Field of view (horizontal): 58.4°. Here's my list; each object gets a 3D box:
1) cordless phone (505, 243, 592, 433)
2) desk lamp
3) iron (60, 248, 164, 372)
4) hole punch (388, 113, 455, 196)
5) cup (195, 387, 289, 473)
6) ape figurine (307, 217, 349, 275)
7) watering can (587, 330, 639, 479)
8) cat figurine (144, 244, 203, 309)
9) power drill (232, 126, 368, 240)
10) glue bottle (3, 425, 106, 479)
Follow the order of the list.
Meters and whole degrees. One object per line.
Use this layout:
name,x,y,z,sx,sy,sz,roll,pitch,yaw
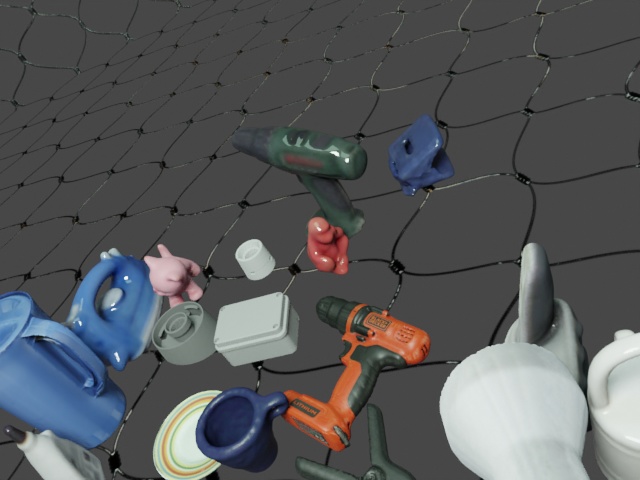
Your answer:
cordless phone,0.223,0.105,0.589,0.094,0.185,0.147,-10,43,22
desk lamp,0.188,0.218,0.465,0.118,0.214,0.203,-22,40,9
iron,-0.354,0.098,0.973,0.118,0.142,0.258,-14,41,17
hole punch,0.163,-0.145,0.970,0.101,0.091,0.108,-22,40,9
cup,-0.079,0.235,0.700,0.118,0.095,0.091,-29,39,0
ape figurine,0.008,0.003,0.900,0.075,0.092,0.078,20,59,43
watering can,0.290,0.149,0.495,0.101,0.195,0.172,-28,39,1
cat figurine,-0.256,0.056,0.980,0.067,0.118,0.127,-28,39,1
power drill,-0.017,-0.095,0.929,0.228,0.209,0.076,5,50,34
glue bottle,-0.344,0.283,0.742,0.037,0.174,0.078,-34,39,-7
